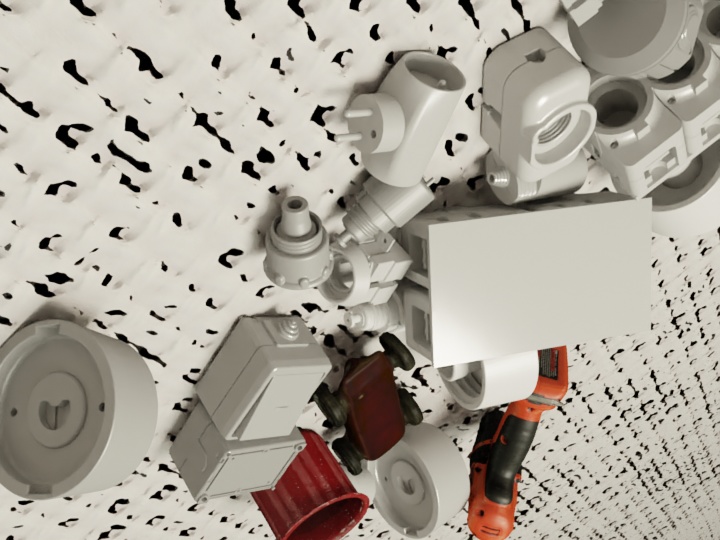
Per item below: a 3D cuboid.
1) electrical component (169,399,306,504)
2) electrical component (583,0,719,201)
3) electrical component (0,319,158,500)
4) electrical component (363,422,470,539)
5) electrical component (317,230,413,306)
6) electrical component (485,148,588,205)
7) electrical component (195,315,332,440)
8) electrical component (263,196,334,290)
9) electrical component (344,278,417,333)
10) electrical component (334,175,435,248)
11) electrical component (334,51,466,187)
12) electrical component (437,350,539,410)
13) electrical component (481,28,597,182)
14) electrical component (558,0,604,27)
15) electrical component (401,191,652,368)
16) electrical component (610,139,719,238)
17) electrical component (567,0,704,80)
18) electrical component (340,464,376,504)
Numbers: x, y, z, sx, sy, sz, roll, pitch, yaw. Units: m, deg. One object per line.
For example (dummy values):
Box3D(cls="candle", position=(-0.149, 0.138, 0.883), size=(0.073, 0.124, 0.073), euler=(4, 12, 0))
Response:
Box3D(cls="electrical component", position=(-0.094, 0.137, 0.857), size=(0.096, 0.061, 0.061), euler=(0, 134, -45))
Box3D(cls="electrical component", position=(0.229, -0.137, 0.781), size=(0.150, 0.089, 0.061), euler=(-38, 149, 2))
Box3D(cls="electrical component", position=(-0.176, 0.088, 0.670), size=(0.108, 0.108, 0.060), euler=(-44, 154, 12))
Box3D(cls="electrical component", position=(0.060, 0.202, 1.059), size=(0.060, 0.108, 0.108), euler=(-19, 145, -38))
Box3D(cls="electrical component", position=(0.000, 0.000, 0.783), size=(0.055, 0.048, 0.066), euler=(-12, 142, -47))
Box3D(cls="electrical component", position=(0.128, -0.074, 0.812), size=(0.081, 0.043, 0.043), euler=(-12, 141, -36))
Box3D(cls="electrical component", position=(-0.068, 0.078, 0.804), size=(0.062, 0.061, 0.096), euler=(2, 132, -46))
Box3D(cls="electrical component", position=(-0.042, -0.021, 0.715), size=(0.048, 0.048, 0.062), euler=(-23, 140, -21))
Box3D(cls="electrical component", position=(0.023, 0.031, 0.850), size=(0.078, 0.040, 0.040), euler=(-14, 143, -32))
Box3D(cls="electrical component", position=(0.015, -0.045, 0.741), size=(0.078, 0.040, 0.040), euler=(-40, 149, 6))
Box3D(cls="electrical component", position=(0.019, -0.093, 0.677), size=(0.079, 0.043, 0.077), euler=(-10, 140, -36))
Box3D(cls="electrical component", position=(0.096, 0.066, 0.912), size=(0.060, 0.108, 0.108), euler=(-16, 144, -20))
Box3D(cls="electrical component", position=(0.123, -0.109, 0.743), size=(0.054, 0.059, 0.095), euler=(-28, 148, -14))
Box3D(cls="electrical component", position=(0.143, -0.191, 0.669), size=(0.055, 0.048, 0.066), euler=(-36, 150, 15))
Box3D(cls="electrical component", position=(0.127, 0.002, 0.825), size=(0.186, 0.060, 0.105), euler=(-8, 104, -20))
Box3D(cls="electrical component", position=(0.253, -0.086, 0.863), size=(0.108, 0.108, 0.060), euler=(-45, 142, 14))
Box3D(cls="electrical component", position=(0.182, -0.165, 0.709), size=(0.051, 0.080, 0.080), euler=(1, 133, -53))
Box3D(cls="electrical component", position=(-0.018, 0.213, 1.051), size=(0.045, 0.045, 0.055), euler=(-47, 147, 17))
